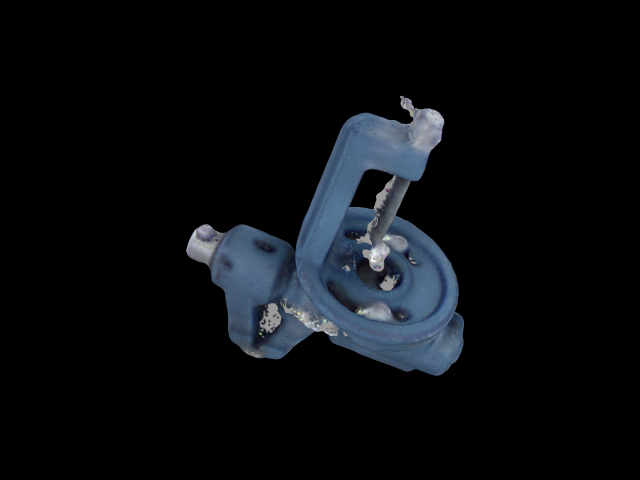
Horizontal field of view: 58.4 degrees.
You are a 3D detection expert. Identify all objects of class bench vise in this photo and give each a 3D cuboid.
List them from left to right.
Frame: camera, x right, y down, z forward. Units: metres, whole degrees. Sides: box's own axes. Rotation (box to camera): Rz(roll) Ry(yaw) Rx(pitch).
[{"bbox_3d":[0.004,0.009,0.391,0.207,0.220,0.121,-2,42,-2],"label":"bench vise"}]
